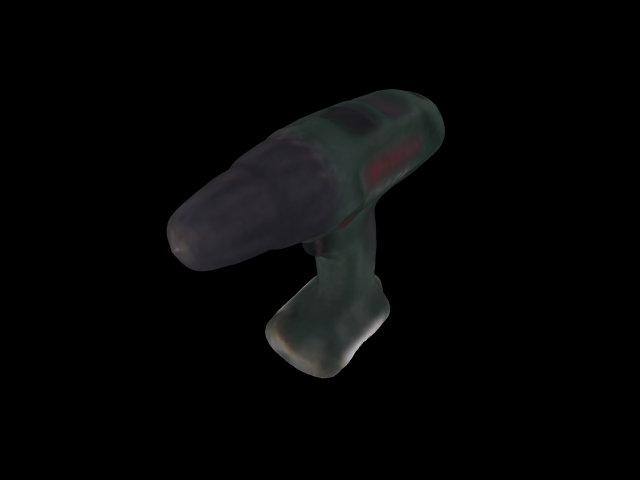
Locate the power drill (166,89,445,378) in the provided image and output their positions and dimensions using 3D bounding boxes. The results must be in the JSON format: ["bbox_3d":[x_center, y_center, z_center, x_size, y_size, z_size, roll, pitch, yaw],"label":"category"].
[{"bbox_3d":[0.004,0.001,0.400,0.075,0.208,0.230,29,54,25],"label":"power drill"}]
